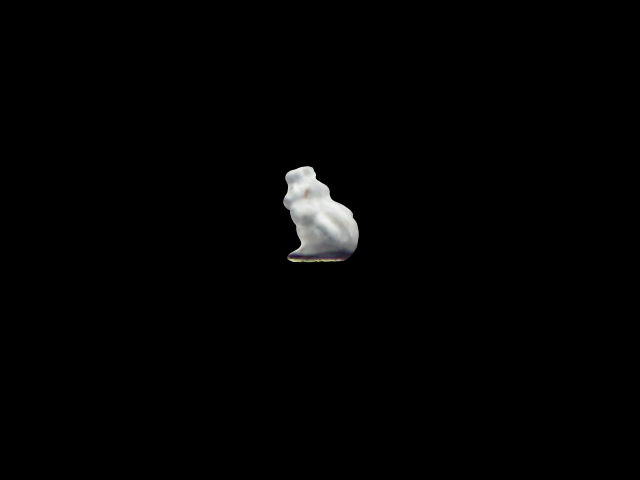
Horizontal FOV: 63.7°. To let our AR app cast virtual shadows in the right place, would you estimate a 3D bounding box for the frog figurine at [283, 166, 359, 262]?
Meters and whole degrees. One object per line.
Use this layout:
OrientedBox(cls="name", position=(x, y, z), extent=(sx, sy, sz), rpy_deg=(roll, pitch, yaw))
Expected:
OrientedBox(cls="frog figurine", position=(0.003, -0.043, 0.850), extent=(0.122, 0.160, 0.137), rpy_deg=(-3, -4, 44))
